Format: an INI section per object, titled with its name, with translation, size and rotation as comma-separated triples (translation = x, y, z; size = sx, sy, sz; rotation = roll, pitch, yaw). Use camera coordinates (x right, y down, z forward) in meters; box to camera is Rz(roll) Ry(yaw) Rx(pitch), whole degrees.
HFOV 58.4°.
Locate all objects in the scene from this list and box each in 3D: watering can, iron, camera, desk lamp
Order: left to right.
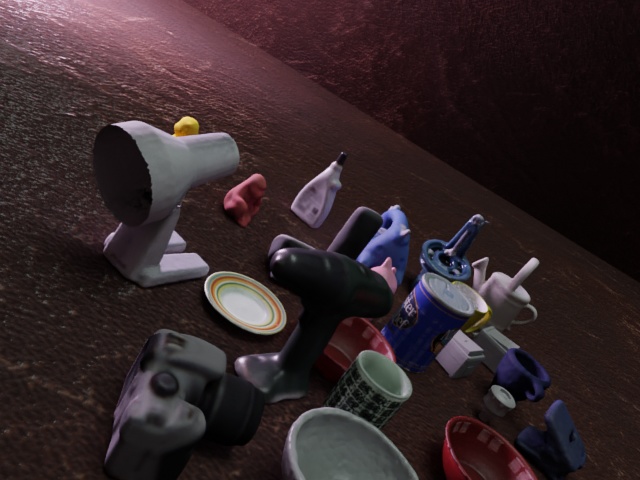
[desk lamp]
translation = -0.203, -0.050, 0.742
size = 0.117, 0.213, 0.204
rotation = 43, 24, 21
[camera]
translation = -0.122, 0.162, 0.568
size = 0.137, 0.100, 0.143
rotation = 26, 23, -19
[iron]
translation = 0.142, -0.011, 1.232
size = 0.119, 0.141, 0.258
rotation = 29, 22, -11
[watering can]
translation = 0.414, 0.112, 1.286
size = 0.173, 0.194, 0.101
rotation = 33, 22, -1

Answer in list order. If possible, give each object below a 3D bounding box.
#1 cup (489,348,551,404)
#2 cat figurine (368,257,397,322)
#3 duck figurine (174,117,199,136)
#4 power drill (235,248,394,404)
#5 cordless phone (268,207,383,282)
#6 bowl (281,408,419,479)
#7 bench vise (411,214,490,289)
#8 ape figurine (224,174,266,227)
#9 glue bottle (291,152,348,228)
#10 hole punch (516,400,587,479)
[cup]
translation = 0.351, 0.264, 1.020
size = 0.092, 0.095, 0.117
rotation = 28, 23, -15
[cat figurine]
translation = 0.105, 0.082, 1.025
size = 0.067, 0.117, 0.128
rotation = 39, 23, 14
[duck figurine]
translation = -0.270, -0.200, 1.126
size = 0.078, 0.086, 0.104
rotation = 26, 23, -19
[power drill]
translation = -0.014, 0.101, 0.699
size = 0.230, 0.208, 0.075
rotation = 6, 35, -50
[cordless phone]
translation = 0.009, 0.003, 0.962
size = 0.148, 0.185, 0.094
rotation = 27, 23, -16
[bowl]
translation = 0.023, 0.263, 0.596
size = 0.168, 0.074, 0.167
rotation = 29, 23, -13
[bench vise]
translation = 0.289, 0.018, 1.271
size = 0.121, 0.219, 0.207
rotation = 32, 22, -4
[ape figurine]
translation = -0.132, -0.081, 1.065
size = 0.076, 0.092, 0.078
rotation = 46, 25, 28
[glue bottle]
translation = 0.010, -0.113, 1.218
size = 0.078, 0.173, 0.037
rotation = 42, 23, 20
[hole punch]
translation = 0.398, 0.332, 0.949
size = 0.101, 0.091, 0.109
rotation = 44, 24, 24
